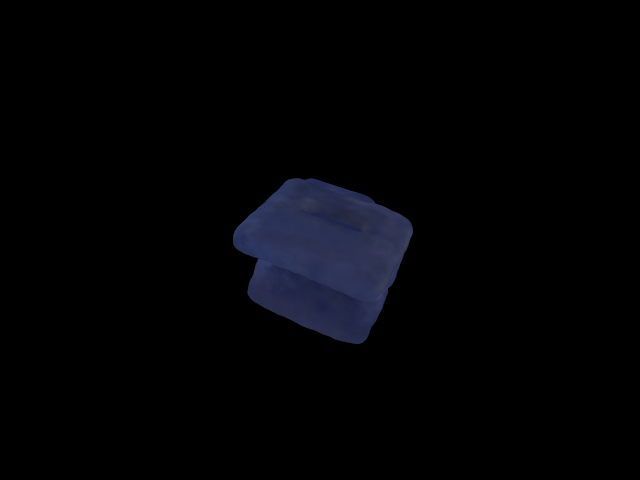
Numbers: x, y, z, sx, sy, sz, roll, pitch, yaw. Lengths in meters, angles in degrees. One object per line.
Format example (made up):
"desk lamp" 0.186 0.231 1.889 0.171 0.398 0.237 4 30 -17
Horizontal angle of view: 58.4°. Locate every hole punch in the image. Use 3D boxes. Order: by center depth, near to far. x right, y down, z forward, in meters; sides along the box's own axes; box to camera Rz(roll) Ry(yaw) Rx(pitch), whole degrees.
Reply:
"hole punch" 0.004 0.001 0.400 0.108 0.091 0.101 21 62 12
